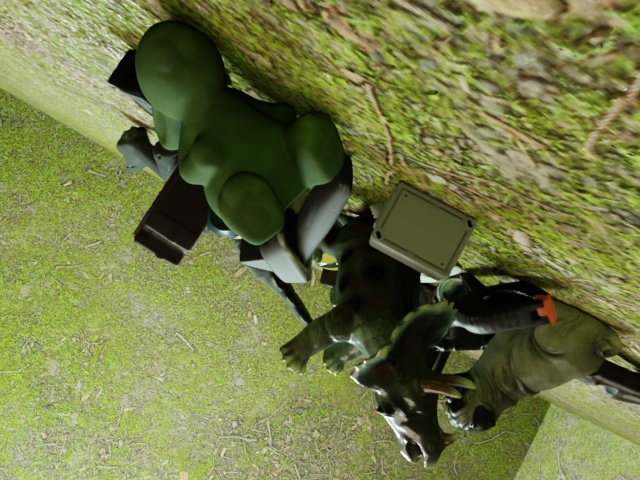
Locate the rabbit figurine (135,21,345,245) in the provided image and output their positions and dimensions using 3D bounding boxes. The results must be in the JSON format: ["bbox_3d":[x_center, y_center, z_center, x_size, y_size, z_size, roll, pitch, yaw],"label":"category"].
[{"bbox_3d":[-0.081,-0.106,0.447,0.170,0.121,0.159,54,169,-31],"label":"rabbit figurine"}]

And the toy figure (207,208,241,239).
[{"bbox_3d":[-0.128,-0.033,0.790,0.058,0.064,0.154,-2,180,1],"label":"toy figure"}]

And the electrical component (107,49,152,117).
[{"bbox_3d":[-0.162,-0.153,0.591,0.075,0.047,0.119,26,172,35],"label":"electrical component"}]

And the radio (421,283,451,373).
[{"bbox_3d":[0.195,0.206,1.087,0.131,0.229,0.073,26,178,0],"label":"radio"}]

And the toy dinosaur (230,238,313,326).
[{"bbox_3d":[-0.117,0.017,1.068,0.471,0.105,0.198,52,-179,8],"label":"toy dinosaur"}]

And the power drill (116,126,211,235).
[{"bbox_3d":[-0.317,-0.128,1.100,0.207,0.086,0.231,40,154,29],"label":"power drill"}]

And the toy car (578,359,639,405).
[{"bbox_3d":[0.399,0.187,0.732,0.202,0.053,0.089,24,172,-9],"label":"toy car"}]

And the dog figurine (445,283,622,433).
[{"bbox_3d":[0.252,0.168,0.657,0.121,0.190,0.172,31,173,-16],"label":"dog figurine"}]

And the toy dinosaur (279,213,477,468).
[{"bbox_3d":[0.065,0.047,0.637,0.131,0.192,0.405,41,-147,-34],"label":"toy dinosaur"}]

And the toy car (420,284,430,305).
[{"bbox_3d":[0.125,0.105,0.888,0.109,0.103,0.161,-29,85,56],"label":"toy car"}]

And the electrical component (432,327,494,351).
[{"bbox_3d":[0.237,0.143,0.836,0.115,0.058,0.134,-4,169,22],"label":"electrical component"}]

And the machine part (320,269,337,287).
[{"bbox_3d":[0.090,0.072,1.025,0.179,0.056,0.179,10,-179,0],"label":"machine part"}]

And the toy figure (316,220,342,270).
[{"bbox_3d":[-0.003,-0.006,0.864,0.089,0.082,0.180,-9,160,33],"label":"toy figure"}]

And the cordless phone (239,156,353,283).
[{"bbox_3d":[-0.016,-0.052,0.590,0.089,0.147,0.184,15,142,-20],"label":"cordless phone"}]

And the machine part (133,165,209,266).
[{"bbox_3d":[-0.223,-0.064,0.889,0.087,0.201,0.201,34,174,-18],"label":"machine part"}]
